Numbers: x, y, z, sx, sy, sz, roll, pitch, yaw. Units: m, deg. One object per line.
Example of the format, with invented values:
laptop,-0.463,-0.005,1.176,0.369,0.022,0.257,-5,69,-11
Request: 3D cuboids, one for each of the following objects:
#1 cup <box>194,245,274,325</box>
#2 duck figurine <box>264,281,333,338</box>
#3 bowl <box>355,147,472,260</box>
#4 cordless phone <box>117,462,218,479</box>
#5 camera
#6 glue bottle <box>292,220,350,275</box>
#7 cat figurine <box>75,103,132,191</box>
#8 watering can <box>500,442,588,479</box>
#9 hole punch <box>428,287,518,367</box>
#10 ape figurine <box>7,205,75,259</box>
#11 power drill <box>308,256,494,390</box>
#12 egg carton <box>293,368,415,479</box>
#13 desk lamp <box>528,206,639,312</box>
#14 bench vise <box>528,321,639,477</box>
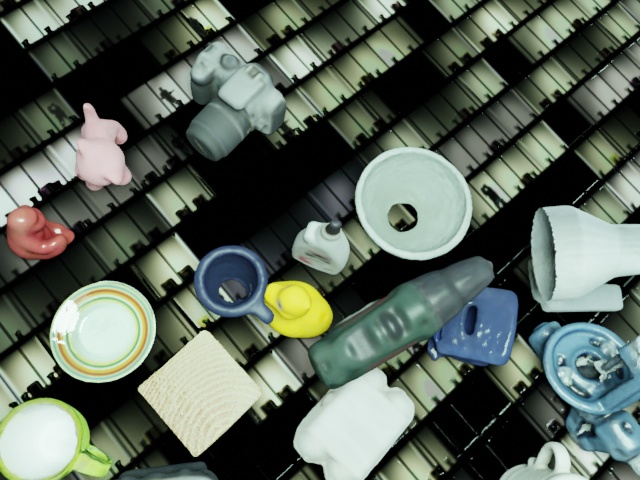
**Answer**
cup,-0.105,0.070,0.751,0.117,0.095,0.092,43,74,5
duck figurine,-0.031,0.088,0.761,0.104,0.086,0.077,24,73,0
bowl,0.127,-0.044,0.824,0.167,0.074,0.167,2,74,-7
cordless phone,-0.183,0.305,0.629,0.148,0.185,0.094,-8,76,-10
camera,-0.138,-0.193,0.815,0.143,0.100,0.137,39,73,4
glue bottle,0.007,0.003,0.743,0.078,0.173,0.037,19,73,-2
cat figurine,-0.296,-0.120,0.765,0.067,0.117,0.128,-12,77,-10
watering can,0.295,0.337,0.679,0.101,0.194,0.173,-20,78,-12
hole punch,0.207,0.117,0.782,0.101,0.091,0.109,15,73,-3
ape figurine,-0.371,-0.015,0.739,0.076,0.092,0.078,-26,79,-13
power drill,0.087,0.104,0.708,0.230,0.208,0.075,-31,80,-14
egg carton,0.044,0.238,0.738,0.107,0.069,0.150,42,74,5
desk lamp,0.358,0.028,0.763,0.203,0.213,0.118,0,75,-7
bench vise,0.377,0.186,0.719,0.122,0.219,0.207,-42,83,-16
